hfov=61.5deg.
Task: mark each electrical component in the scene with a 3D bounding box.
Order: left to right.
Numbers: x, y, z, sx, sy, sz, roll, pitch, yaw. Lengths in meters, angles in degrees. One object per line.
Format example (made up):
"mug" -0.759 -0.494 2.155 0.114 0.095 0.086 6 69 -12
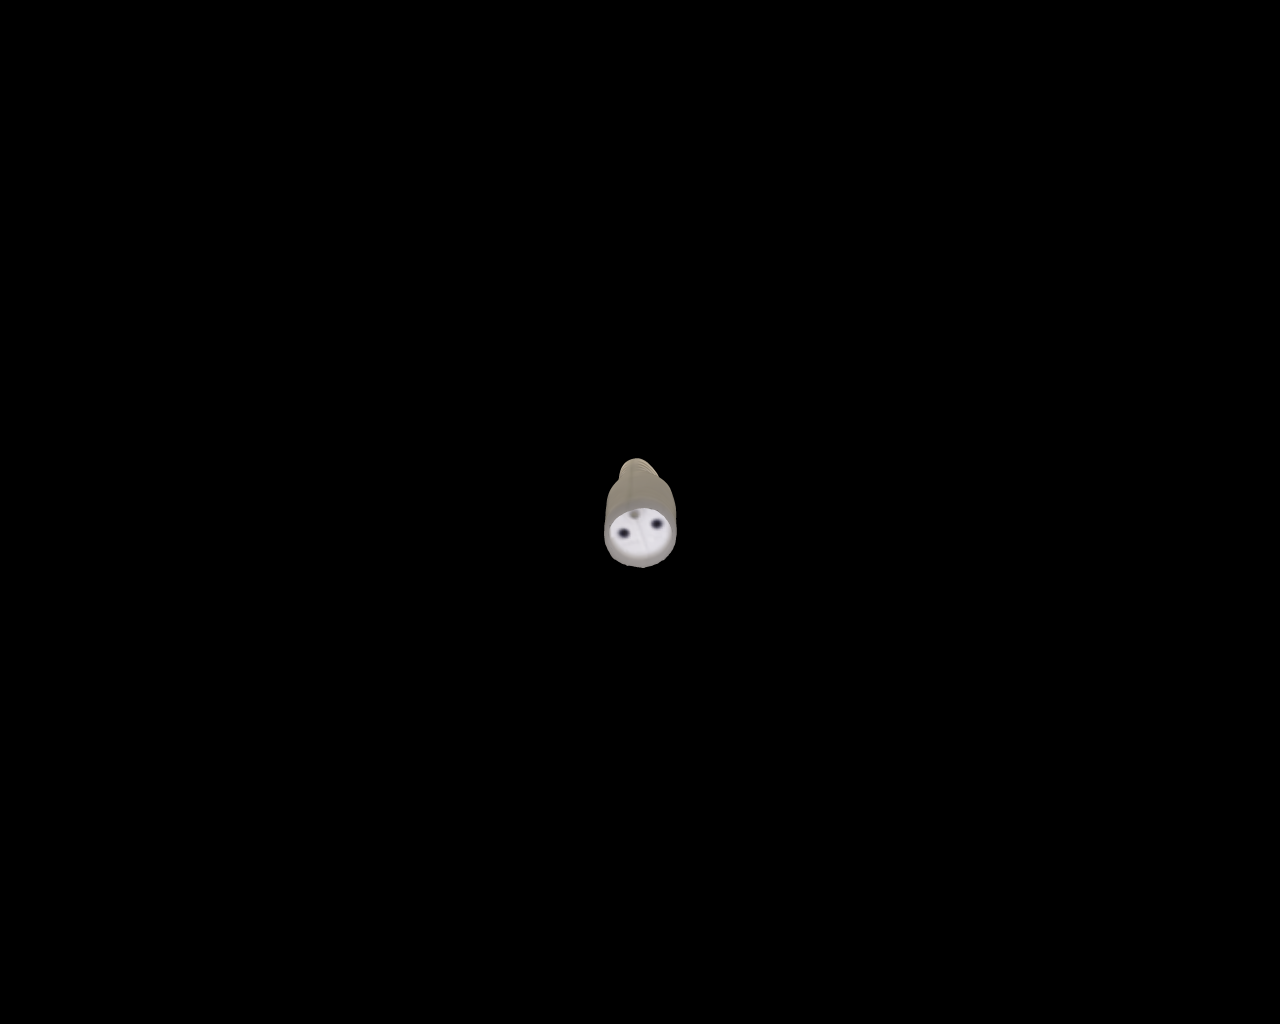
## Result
"electrical component" 0.001 -0.003 0.650 0.043 0.043 0.081 0 27 0
